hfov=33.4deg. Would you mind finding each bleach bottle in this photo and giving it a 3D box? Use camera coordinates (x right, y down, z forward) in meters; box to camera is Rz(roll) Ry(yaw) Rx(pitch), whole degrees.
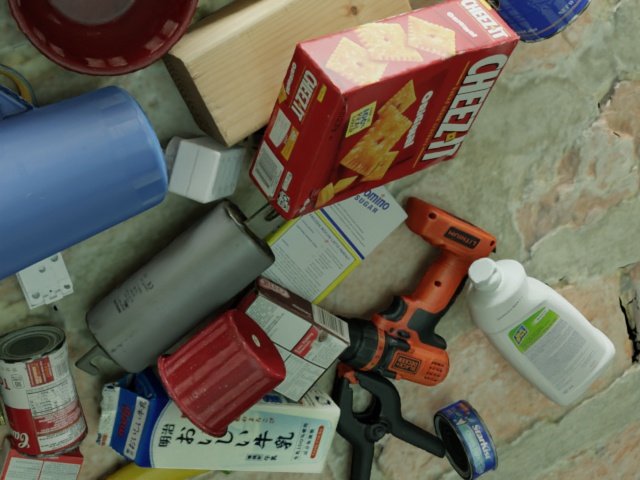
[{"bbox_3d":[0.229,0.086,1.146,0.102,0.068,0.250,-48,134,-2],"label":"bleach bottle"}]

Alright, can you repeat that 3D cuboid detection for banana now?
[{"bbox_3d":[-0.182,0.252,1.063,0.197,0.037,0.069,-23,115,-16],"label":"banana"}]

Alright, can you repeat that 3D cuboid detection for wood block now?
[{"bbox_3d":[-0.028,-0.179,0.953,0.206,0.090,0.091,-32,117,-11],"label":"wood block"}]

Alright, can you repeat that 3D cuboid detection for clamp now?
[{"bbox_3d":[0.069,0.200,1.160,0.120,0.039,0.171,-24,116,-17],"label":"clamp"}]

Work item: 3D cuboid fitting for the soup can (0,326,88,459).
[{"bbox_3d":[-0.254,0.138,0.971,0.068,0.069,0.102,-15,113,-20],"label":"soup can"}]

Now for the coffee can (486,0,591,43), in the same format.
[{"bbox_3d":[0.183,-0.270,1.011,0.140,0.103,0.103,37,90,-31],"label":"coffee can"}]

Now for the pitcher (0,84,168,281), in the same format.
[{"bbox_3d":[-0.255,-0.046,0.857,0.242,0.145,0.149,-25,141,-21],"label":"pitcher"}]

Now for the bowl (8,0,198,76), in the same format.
[{"bbox_3d":[-0.183,-0.220,0.885,0.161,0.055,0.162,-8,111,-22],"label":"bowl"}]

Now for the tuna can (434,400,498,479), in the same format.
[{"bbox_3d":[0.161,0.223,1.184,0.033,0.086,0.086,-23,116,-14],"label":"tuna can"}]

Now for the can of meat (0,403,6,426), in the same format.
[{"bbox_3d":[-0.332,0.127,0.938,0.083,0.057,0.102,-16,113,-17],"label":"can of meat"}]

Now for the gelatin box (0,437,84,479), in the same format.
[{"bbox_3d":[-0.275,0.236,1.018,0.073,0.030,0.089,14,101,-30],"label":"gelatin box"}]

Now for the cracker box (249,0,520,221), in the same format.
[{"bbox_3d":[0.057,-0.116,0.943,0.213,0.072,0.164,-22,152,-34],"label":"cracker box"}]

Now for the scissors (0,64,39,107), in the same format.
[{"bbox_3d":[-0.227,-0.095,0.932,0.201,0.016,0.096,7,104,-27],"label":"scissors"}]

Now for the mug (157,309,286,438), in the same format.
[{"bbox_3d":[-0.079,0.120,0.964,0.081,0.093,0.117,-39,147,10],"label":"mug"}]

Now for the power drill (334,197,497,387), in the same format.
[{"bbox_3d":[0.087,0.054,1.108,0.184,0.057,0.188,20,101,-33],"label":"power drill"}]

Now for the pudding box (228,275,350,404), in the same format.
[{"bbox_3d":[-0.041,0.096,1.022,0.113,0.039,0.090,31,114,-21],"label":"pudding box"}]

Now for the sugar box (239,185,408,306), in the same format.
[{"bbox_3d":[-0.007,0.001,1.051,0.176,0.048,0.093,-44,120,-7],"label":"sugar box"}]
